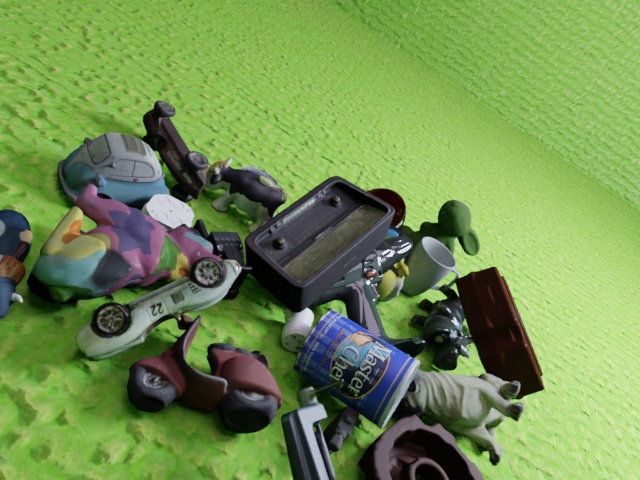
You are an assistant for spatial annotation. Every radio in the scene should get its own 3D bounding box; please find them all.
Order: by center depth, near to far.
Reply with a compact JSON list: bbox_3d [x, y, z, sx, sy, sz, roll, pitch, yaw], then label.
[{"bbox_3d":[-0.002,-0.003,0.846,0.131,0.073,0.229,36,53,23],"label":"radio"}]

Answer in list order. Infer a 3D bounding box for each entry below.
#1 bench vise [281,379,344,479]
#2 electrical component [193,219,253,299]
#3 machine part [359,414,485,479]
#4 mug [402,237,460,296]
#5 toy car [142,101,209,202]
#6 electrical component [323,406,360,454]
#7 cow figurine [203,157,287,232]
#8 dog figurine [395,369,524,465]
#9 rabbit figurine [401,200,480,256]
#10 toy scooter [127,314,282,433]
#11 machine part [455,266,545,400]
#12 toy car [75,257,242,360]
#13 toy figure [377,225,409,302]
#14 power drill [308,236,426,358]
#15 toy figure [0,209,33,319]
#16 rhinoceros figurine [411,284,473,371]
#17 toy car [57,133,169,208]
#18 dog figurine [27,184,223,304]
[{"bbox_3d":[0.004,0.275,0.556,0.223,0.129,0.240,6,60,-49],"label":"bench vise"},{"bbox_3d":[-0.152,0.023,0.805,0.048,0.074,0.119,3,41,-39],"label":"electrical component"},{"bbox_3d":[0.134,0.319,0.696,0.179,0.056,0.179,22,36,-17],"label":"machine part"},{"bbox_3d":[0.209,0.063,1.050,0.109,0.107,0.081,30,33,-15],"label":"mug"},{"bbox_3d":[-0.255,-0.152,0.922,0.053,0.089,0.202,-2,49,-45],"label":"toy car"},{"bbox_3d":[0.024,0.242,0.686,0.021,0.063,0.094,38,31,6],"label":"electrical component"},{"bbox_3d":[-0.143,-0.092,0.939,0.167,0.098,0.068,34,38,-2],"label":"cow figurine"},{"bbox_3d":[0.198,0.237,0.836,0.191,0.121,0.172,23,-2,12],"label":"dog figurine"},{"bbox_3d":[0.264,-0.005,1.127,0.159,0.170,0.121,13,39,-29],"label":"rabbit figurine"},{"bbox_3d":[-0.133,0.153,0.654,0.184,0.075,0.135,18,34,-18],"label":"toy scooter"},{"bbox_3d":[0.321,0.162,0.957,0.201,0.087,0.201,58,19,-34],"label":"machine part"},{"bbox_3d":[-0.183,0.078,0.632,0.202,0.073,0.056,-26,83,-20],"label":"toy car"},{"bbox_3d":[0.118,0.042,1.021,0.089,0.082,0.180,13,41,2],"label":"toy figure"},{"bbox_3d":[0.091,0.097,0.869,0.232,0.086,0.207,-14,65,-21],"label":"power drill"},{"bbox_3d":[-0.369,0.027,0.614,0.057,0.064,0.155,32,24,-37],"label":"toy figure"},{"bbox_3d":[0.227,0.162,0.977,0.112,0.073,0.190,46,28,-6],"label":"rhinoceros figurine"},{"bbox_3d":[-0.300,-0.106,0.809,0.161,0.103,0.109,3,45,-37],"label":"toy car"},{"bbox_3d":[-0.230,0.032,0.693,0.219,0.108,0.192,27,33,-18],"label":"dog figurine"}]
